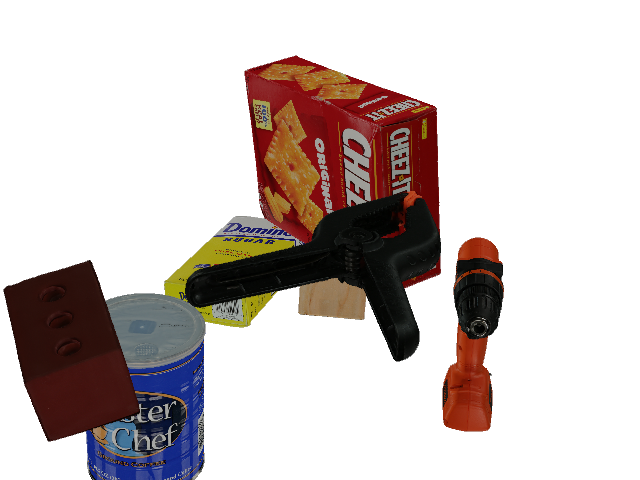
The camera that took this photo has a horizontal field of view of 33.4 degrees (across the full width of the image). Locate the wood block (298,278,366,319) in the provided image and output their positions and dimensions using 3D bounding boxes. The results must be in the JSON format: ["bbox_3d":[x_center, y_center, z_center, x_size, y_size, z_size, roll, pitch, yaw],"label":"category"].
[{"bbox_3d":[0.022,-0.012,1.387,0.090,0.206,0.091,5,25,1],"label":"wood block"}]

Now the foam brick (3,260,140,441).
[{"bbox_3d":[-0.137,0.060,0.585,0.053,0.051,0.078,-18,43,-13],"label":"foam brick"}]

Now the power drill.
[{"bbox_3d":[0.167,0.111,1.160,0.057,0.188,0.184,6,25,7],"label":"power drill"}]

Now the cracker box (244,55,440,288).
[{"bbox_3d":[0.017,-0.066,0.994,0.072,0.164,0.214,-21,32,-28],"label":"cracker box"}]

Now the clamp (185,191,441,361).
[{"bbox_3d":[0.015,0.012,0.747,0.165,0.036,0.209,10,27,19],"label":"clamp"}]

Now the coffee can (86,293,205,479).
[{"bbox_3d":[-0.148,0.130,0.899,0.103,0.140,0.103,3,28,-2],"label":"coffee can"}]

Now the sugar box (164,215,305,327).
[{"bbox_3d":[-0.085,0.028,1.137,0.093,0.048,0.176,8,29,18],"label":"sugar box"}]
